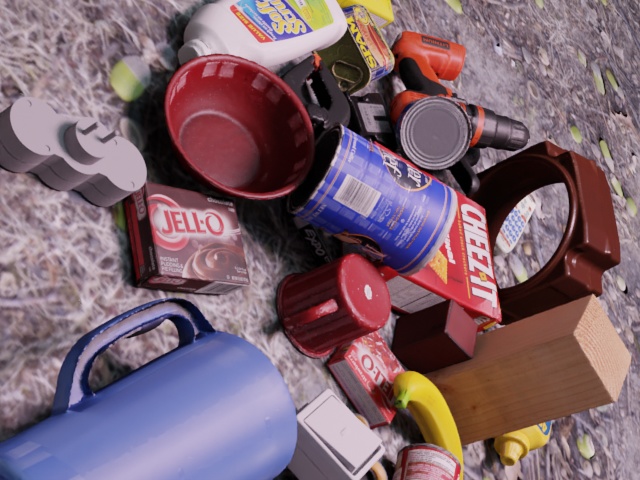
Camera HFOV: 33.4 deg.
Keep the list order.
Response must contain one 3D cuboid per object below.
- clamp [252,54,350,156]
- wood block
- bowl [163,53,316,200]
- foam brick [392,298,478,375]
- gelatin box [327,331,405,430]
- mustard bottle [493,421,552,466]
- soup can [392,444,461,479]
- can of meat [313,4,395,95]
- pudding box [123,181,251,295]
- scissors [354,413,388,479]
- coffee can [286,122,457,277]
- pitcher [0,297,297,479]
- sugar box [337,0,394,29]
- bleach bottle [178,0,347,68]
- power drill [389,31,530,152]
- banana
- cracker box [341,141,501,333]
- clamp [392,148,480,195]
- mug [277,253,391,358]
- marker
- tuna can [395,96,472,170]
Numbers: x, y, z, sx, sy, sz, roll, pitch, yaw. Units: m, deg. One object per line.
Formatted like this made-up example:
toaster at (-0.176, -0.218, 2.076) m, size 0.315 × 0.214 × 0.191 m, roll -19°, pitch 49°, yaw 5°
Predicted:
clamp at (-0.001, -0.122, 1.180) m, size 0.164 × 0.036 × 0.210 m, roll 25°, pitch 45°, yaw -17°
wood block at (0.222, 0.148, 1.176) m, size 0.090 × 0.206 × 0.090 m, roll 57°, pitch 36°, yaw -10°
bowl at (-0.087, -0.100, 1.043) m, size 0.161 × 0.055 × 0.162 m, roll 15°, pitch 58°, yaw -25°
foam brick at (0.128, 0.110, 1.191) m, size 0.051 × 0.078 × 0.053 m, roll 45°, pitch 42°, yaw -27°
gelatin box at (0.054, 0.142, 1.118) m, size 0.089 × 0.030 × 0.073 m, roll 57°, pitch 36°, yaw -11°
mustard bottle at (0.246, 0.200, 1.304) m, size 0.096 × 0.058 × 0.191 m, roll 51°, pitch 38°, yaw -19°
soup can at (0.101, 0.265, 1.070) m, size 0.068 × 0.069 × 0.102 m, roll 46°, pitch 40°, yaw -24°
can of meat at (0.039, -0.235, 1.308) m, size 0.102 × 0.058 × 0.083 m, roll 62°, pitch 33°, yaw -5°
pudding box at (-0.121, 0.001, 0.973) m, size 0.113 × 0.039 × 0.090 m, roll 12°, pitch 60°, yaw -49°
scissors at (0.010, 0.239, 1.012) m, size 0.096 × 0.016 × 0.201 m, roll 55°, pitch 36°, yaw -8°
coffee can at (0.052, -0.040, 1.072) m, size 0.140 × 0.103 × 0.102 m, roll 29°, pitch 46°, yaw -16°
pitcher at (-0.141, 0.153, 0.782) m, size 0.149 × 0.145 × 0.242 m, roll 37°, pitch 32°, yaw 23°
sugar box at (0.018, -0.334, 1.350) m, size 0.175 × 0.048 × 0.093 m, roll 15°, pitch 58°, yaw -48°
bleach bottle at (-0.067, -0.225, 1.162) m, size 0.102 × 0.068 × 0.250 m, roll 58°, pitch 38°, yaw -8°
power drill at (0.166, -0.187, 1.359) m, size 0.184 × 0.057 × 0.187 m, roll 12°, pitch 37°, yaw -18°
banana at (0.113, 0.192, 1.124) m, size 0.197 × 0.037 × 0.069 m, roll 56°, pitch 41°, yaw -44°
cracker box at (0.116, 0.004, 1.241) m, size 0.213 × 0.072 × 0.164 m, roll 26°, pitch 49°, yaw -39°
clamp at (0.170, -0.105, 1.370) m, size 0.120 × 0.039 × 0.171 m, roll 33°, pitch 32°, yaw 16°
mug at (0.010, 0.065, 1.064) m, size 0.117 × 0.082 × 0.093 m, roll -14°, pitch 81°, yaw -54°
marker at (-0.007, 0.001, 1.135) m, size 0.020 × 0.020 × 0.121 m, roll -33°, pitch 96°, yaw -54°
tuna can at (0.132, -0.126, 1.254) m, size 0.086 × 0.086 × 0.034 m, roll 57°, pitch -3°, yaw -11°
